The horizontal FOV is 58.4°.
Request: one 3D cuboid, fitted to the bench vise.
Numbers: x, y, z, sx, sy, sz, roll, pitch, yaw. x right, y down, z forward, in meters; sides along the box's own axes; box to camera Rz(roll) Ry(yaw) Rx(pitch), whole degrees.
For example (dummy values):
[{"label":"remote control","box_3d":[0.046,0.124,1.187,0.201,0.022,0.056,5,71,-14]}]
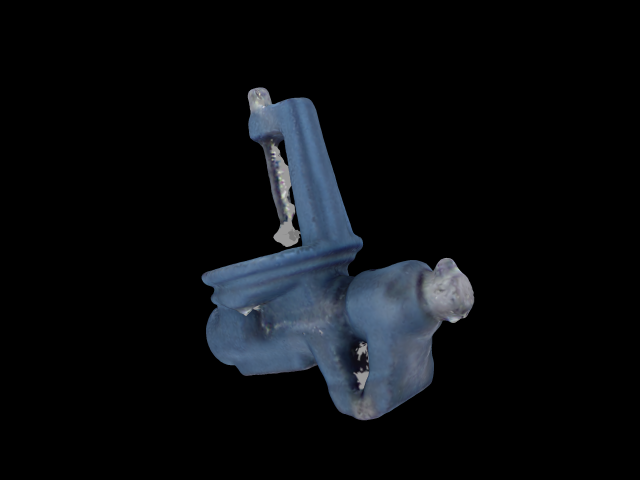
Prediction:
[{"label":"bench vise","box_3d":[0.008,0.000,0.411,0.207,0.220,0.122,2,8,18]}]
